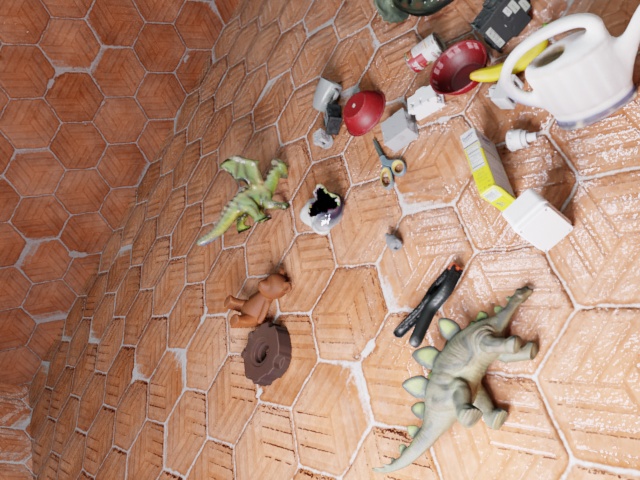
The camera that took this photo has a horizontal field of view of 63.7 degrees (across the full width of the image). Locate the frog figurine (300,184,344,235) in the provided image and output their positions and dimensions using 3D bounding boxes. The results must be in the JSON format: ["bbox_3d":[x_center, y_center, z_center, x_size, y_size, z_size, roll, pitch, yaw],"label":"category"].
[{"bbox_3d":[0.005,-0.077,1.523,0.156,0.123,0.140,109,158,-64],"label":"frog figurine"}]

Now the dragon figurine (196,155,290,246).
[{"bbox_3d":[-0.256,-0.158,1.703,0.121,0.414,0.243,-23,90,60],"label":"dragon figurine"}]

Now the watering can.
[{"bbox_3d":[0.517,-0.331,0.953,0.344,0.221,0.106,-21,36,42],"label":"watering can"}]
